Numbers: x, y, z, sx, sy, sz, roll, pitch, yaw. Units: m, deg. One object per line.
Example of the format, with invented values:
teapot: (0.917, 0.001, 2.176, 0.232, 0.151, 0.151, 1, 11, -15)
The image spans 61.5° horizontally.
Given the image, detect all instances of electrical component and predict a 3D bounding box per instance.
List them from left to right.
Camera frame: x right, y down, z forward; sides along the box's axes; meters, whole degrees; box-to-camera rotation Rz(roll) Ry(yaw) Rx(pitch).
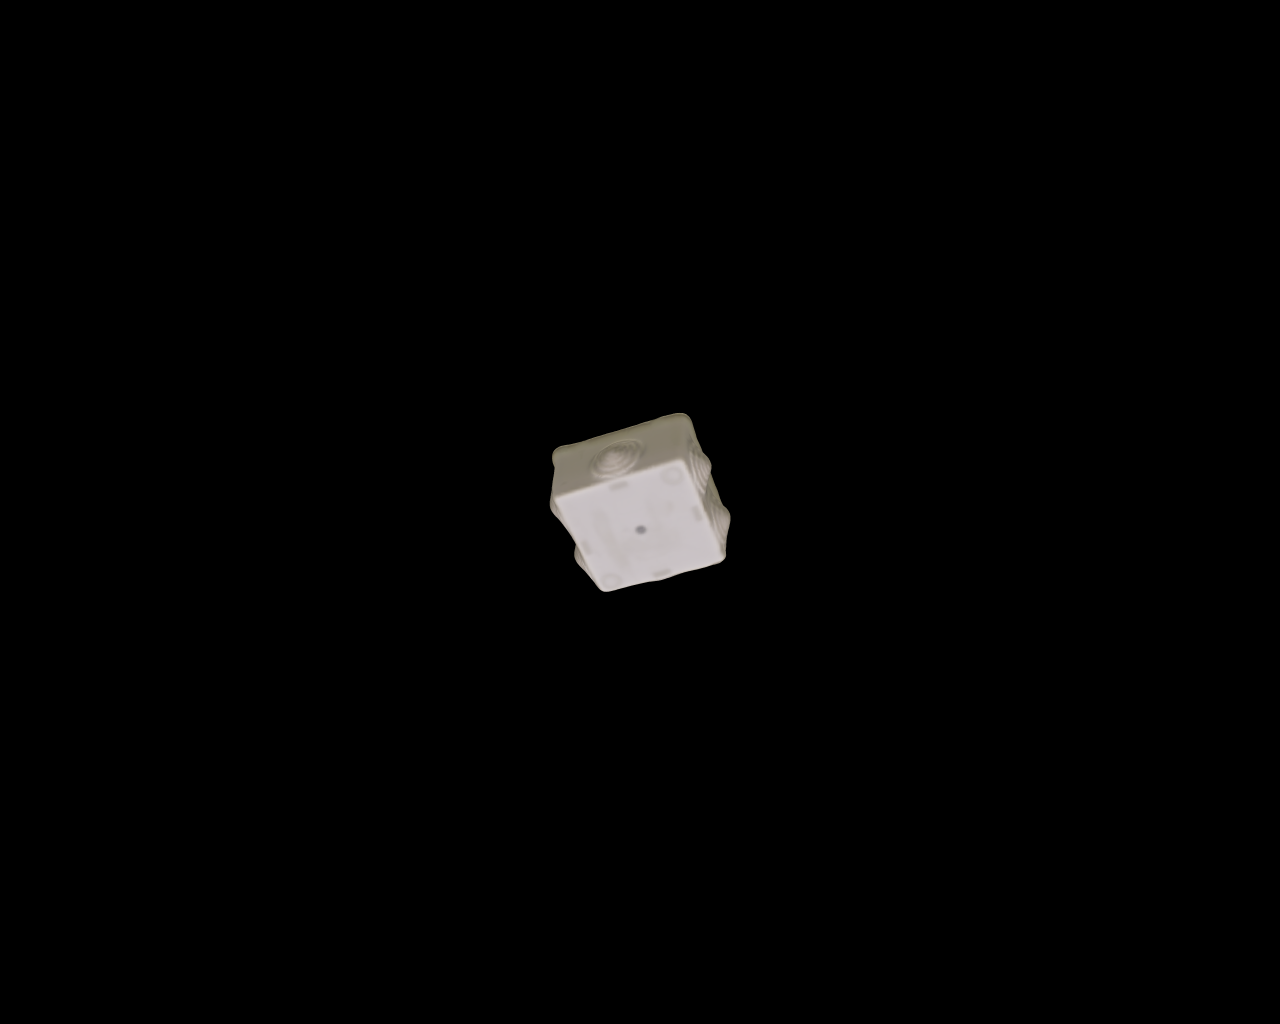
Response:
electrical component: (0.001, -0.003, 0.650, 0.100, 0.099, 0.048, -15, 36, 11)
